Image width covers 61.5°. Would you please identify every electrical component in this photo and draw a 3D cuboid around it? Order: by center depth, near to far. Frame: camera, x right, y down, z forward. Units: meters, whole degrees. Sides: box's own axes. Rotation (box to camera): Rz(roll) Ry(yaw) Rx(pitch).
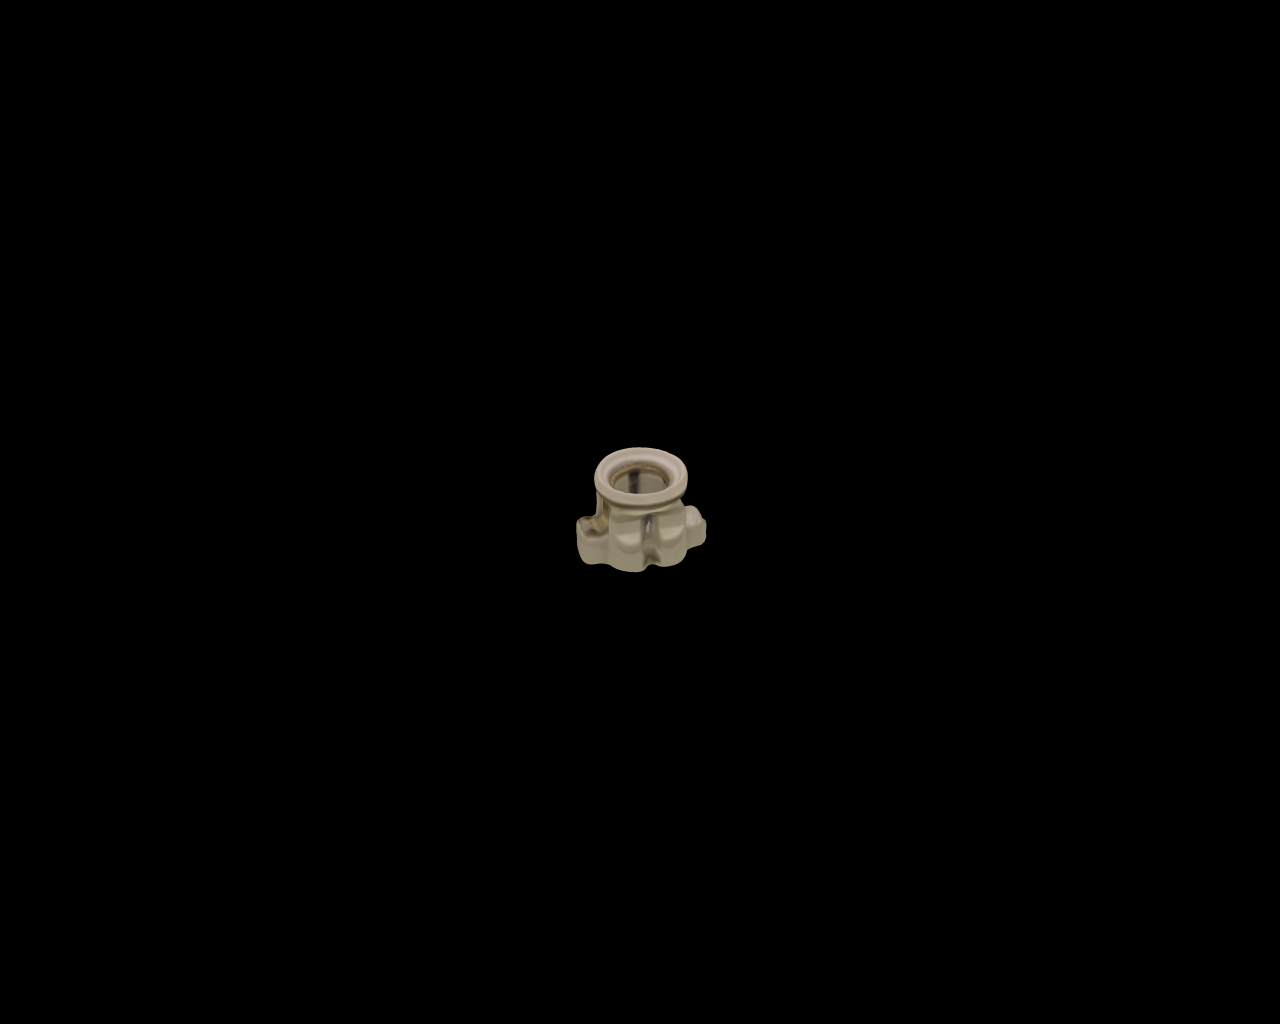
[{"bbox_3d":[0.001,-0.003,0.650,0.078,0.056,0.058,-8,36,-11],"label":"electrical component"}]
